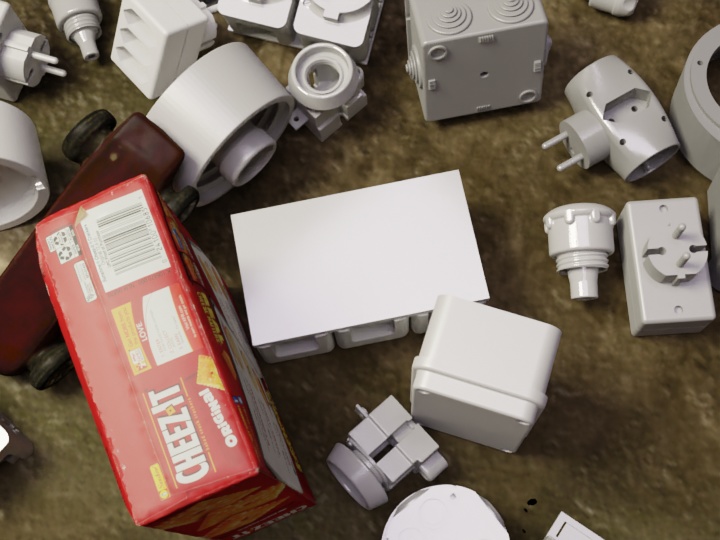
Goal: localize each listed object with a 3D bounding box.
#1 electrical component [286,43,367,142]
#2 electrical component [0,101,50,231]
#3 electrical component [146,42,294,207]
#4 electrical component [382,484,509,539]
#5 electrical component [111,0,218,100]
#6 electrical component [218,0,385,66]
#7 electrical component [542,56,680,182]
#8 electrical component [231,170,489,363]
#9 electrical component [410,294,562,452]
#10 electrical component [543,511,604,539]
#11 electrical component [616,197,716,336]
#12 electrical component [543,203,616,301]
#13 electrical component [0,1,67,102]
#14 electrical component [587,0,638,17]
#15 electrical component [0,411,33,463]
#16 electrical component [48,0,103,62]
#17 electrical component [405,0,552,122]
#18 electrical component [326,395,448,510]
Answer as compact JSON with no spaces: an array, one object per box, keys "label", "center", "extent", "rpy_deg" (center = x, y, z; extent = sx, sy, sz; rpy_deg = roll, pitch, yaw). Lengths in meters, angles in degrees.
[{"label":"electrical component","center":[-0.024,-0.126,0.747],"extent":[0.066,0.055,0.048],"rpy_deg":[-41,76,-9]},{"label":"electrical component","center":[-0.266,-0.074,0.718],"extent":[0.108,0.108,0.060],"rpy_deg":[-12,67,-1]},{"label":"electrical component","center":[-0.090,-0.090,0.715],"extent":[0.060,0.108,0.108],"rpy_deg":[43,80,7]},{"label":"electrical component","center":[0.053,0.170,0.656],"extent":[0.080,0.051,0.080],"rpy_deg":[-1,73,2]},{"label":"electrical component","center":[-0.129,-0.170,0.765],"extent":[0.077,0.065,0.047],"rpy_deg":[-33,72,-37]},{"label":"electrical component","center":[-0.024,-0.252,0.757],"extent":[0.105,0.060,0.186],"rpy_deg":[15,89,4]},{"label":"electrical component","center":[0.164,-0.095,0.735],"extent":[0.079,0.043,0.077],"rpy_deg":[-29,74,-5]},{"label":"electrical component","center":[0.000,0.000,0.704],"extent":[0.150,0.061,0.089],"rpy_deg":[-11,73,-1]},{"label":"electrical component","center":[0.073,0.066,0.654],"extent":[0.078,0.113,0.057],"rpy_deg":[16,72,7]},{"label":"electrical component","center":[0.115,0.191,0.640],"extent":[0.042,0.063,0.081],"rpy_deg":[33,77,12]},{"label":"electrical component","center":[0.200,-0.007,0.690],"extent":[0.047,0.075,0.083],"rpy_deg":[-4,73,1]},{"label":"electrical component","center":[0.147,-0.011,0.711],"extent":[0.048,0.048,0.062],"rpy_deg":[-2,80,2]},{"label":"electrical component","center":[-0.246,-0.152,0.760],"extent":[0.077,0.065,0.047],"rpy_deg":[16,75,7]},{"label":"electrical component","center":[0.171,-0.205,0.773],"extent":[0.061,0.035,0.035],"rpy_deg":[20,75,11]},{"label":"electrical component","center":[-0.264,0.099,0.690],"extent":[0.089,0.055,0.050],"rpy_deg":[41,79,13]},{"label":"electrical component","center":[-0.204,-0.181,0.783],"extent":[0.035,0.035,0.061],"rpy_deg":[-20,76,-3]},{"label":"electrical component","center":[0.079,-0.149,0.728],"extent":[0.100,0.099,0.048],"rpy_deg":[-11,60,-1]},{"label":"electrical component","center":[0.013,0.117,0.678],"extent":[0.055,0.048,0.066],"rpy_deg":[-39,75,-17]}]
